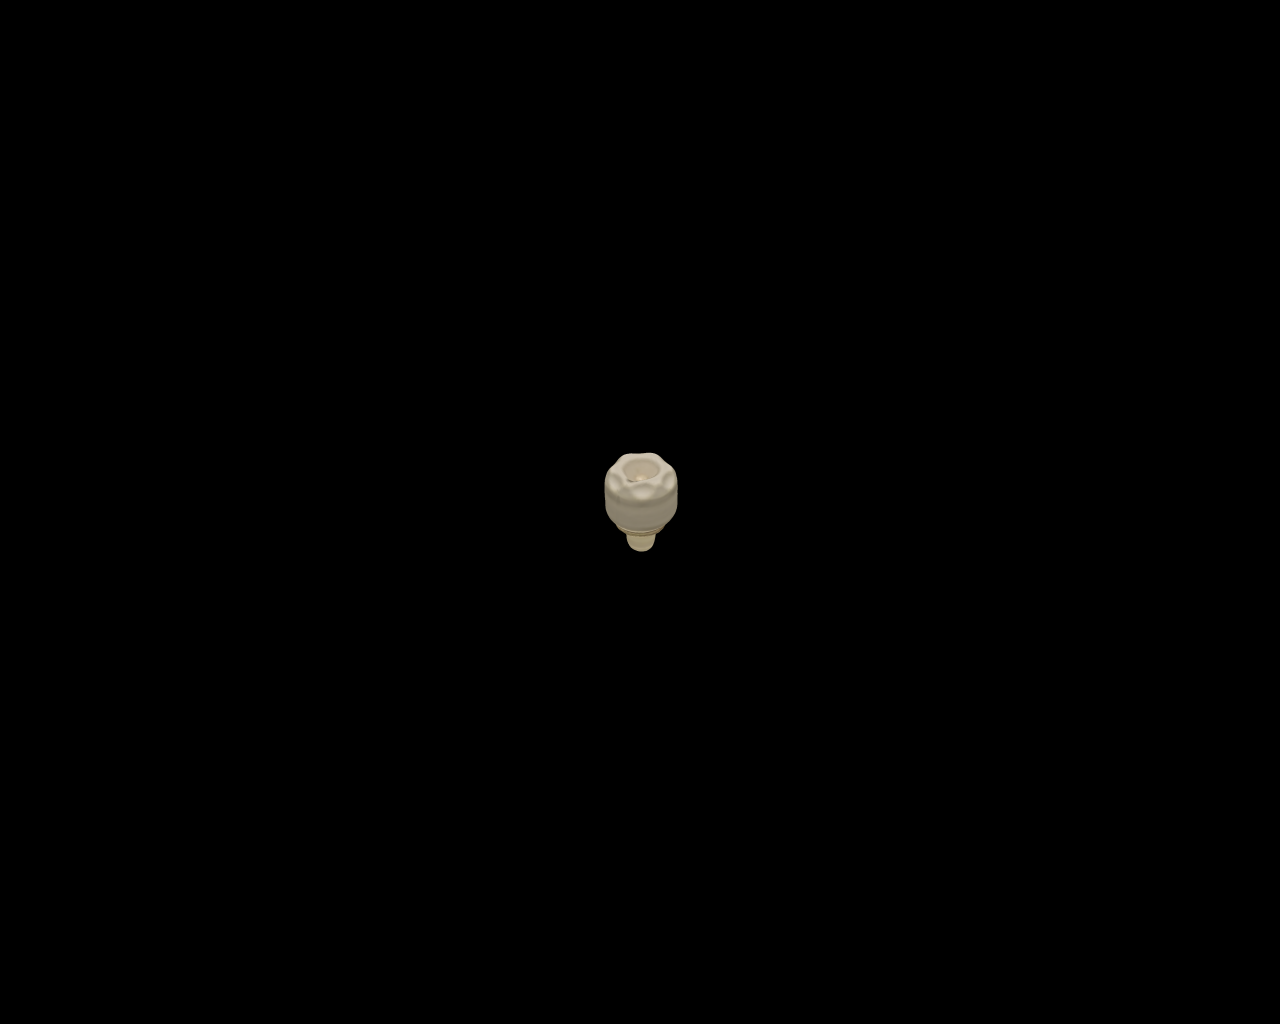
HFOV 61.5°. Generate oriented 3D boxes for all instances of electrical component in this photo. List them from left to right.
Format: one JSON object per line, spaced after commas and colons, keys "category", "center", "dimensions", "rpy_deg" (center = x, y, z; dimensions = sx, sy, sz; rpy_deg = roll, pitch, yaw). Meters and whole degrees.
{"category": "electrical component", "center": [0.001, -0.003, 0.650], "dimensions": [0.043, 0.062, 0.043], "rpy_deg": [0, 38, 0]}
